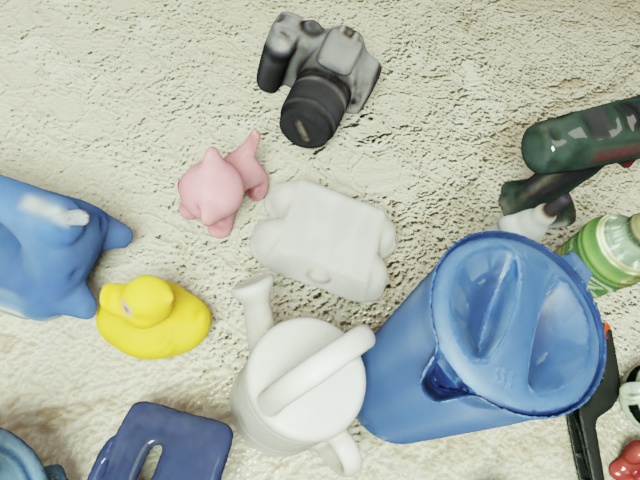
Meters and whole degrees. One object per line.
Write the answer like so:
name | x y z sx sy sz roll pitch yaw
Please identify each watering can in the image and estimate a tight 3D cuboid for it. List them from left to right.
watering can | -0.019 0.110 0.470 0.173 0.194 0.101 37 60 4

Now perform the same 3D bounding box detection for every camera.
camera | -0.010 -0.188 0.674 0.143 0.100 0.137 25 60 -4

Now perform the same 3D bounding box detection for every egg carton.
egg carton | 0.006 0.002 0.603 0.150 0.069 0.107 20 61 -7

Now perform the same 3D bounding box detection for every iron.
iron | -0.301 -0.027 0.484 0.258 0.141 0.119 20 61 -7

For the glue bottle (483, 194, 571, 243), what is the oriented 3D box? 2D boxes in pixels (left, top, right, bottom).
glue bottle | 0.206 -0.003 0.606 0.078 0.173 0.037 -2 65 -17

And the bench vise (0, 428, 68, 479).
bench vise | -0.268 0.187 0.342 0.208 0.219 0.121 -25 74 -26

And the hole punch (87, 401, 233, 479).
hole punch | -0.130 0.191 0.456 0.101 0.091 0.109 21 60 -6

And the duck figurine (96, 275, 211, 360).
duck figurine | -0.149 0.062 0.517 0.105 0.086 0.077 10 62 -11

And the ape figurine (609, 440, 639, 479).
ape figurine | 0.357 0.238 0.578 0.076 0.092 0.078 -3 65 -18

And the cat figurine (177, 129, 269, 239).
cat figurine | -0.097 -0.060 0.575 0.067 0.117 0.128 34 60 2

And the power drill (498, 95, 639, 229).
power drill | 0.313 -0.091 0.661 0.230 0.208 0.075 -9 67 -20
